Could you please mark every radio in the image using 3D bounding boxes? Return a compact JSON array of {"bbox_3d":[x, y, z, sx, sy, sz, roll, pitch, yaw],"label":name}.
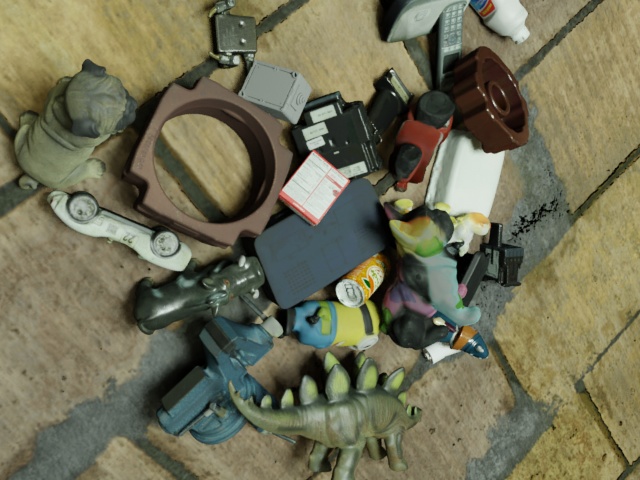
[{"bbox_3d":[-0.002,-0.003,0.863,0.230,0.073,0.131,-31,108,-18],"label":"radio"}]

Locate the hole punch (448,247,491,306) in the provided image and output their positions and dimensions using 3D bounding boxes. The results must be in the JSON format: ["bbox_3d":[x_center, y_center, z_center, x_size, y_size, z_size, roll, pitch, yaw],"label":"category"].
[{"bbox_3d":[0.244,0.065,0.984,0.142,0.092,0.115,-65,150,-6],"label":"hole punch"}]

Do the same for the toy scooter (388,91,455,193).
[{"bbox_3d":[0.163,-0.152,0.900,0.075,0.135,0.184,25,65,12],"label":"toy scooter"}]

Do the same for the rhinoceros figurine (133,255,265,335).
[{"bbox_3d":[-0.175,0.071,0.775,0.190,0.112,0.073,-20,104,-12],"label":"rhinoceros figurine"}]

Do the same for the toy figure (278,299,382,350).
[{"bbox_3d":[0.021,0.136,0.889,0.180,0.082,0.089,10,96,-23],"label":"toy figure"}]

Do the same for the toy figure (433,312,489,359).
[{"bbox_3d":[0.234,0.166,0.969,0.155,0.064,0.057,23,95,4],"label":"toy figure"}]

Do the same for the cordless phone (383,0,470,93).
[{"bbox_3d":[0.178,-0.330,0.897,0.147,0.089,0.184,-22,125,-20],"label":"cordless phone"}]

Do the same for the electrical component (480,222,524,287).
[{"bbox_3d":[0.344,0.026,1.021,0.048,0.075,0.119,-3,96,-24],"label":"electrical component"}]

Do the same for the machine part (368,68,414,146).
[{"bbox_3d":[0.108,-0.215,0.887,0.084,0.039,0.139,46,60,-34],"label":"machine part"}]

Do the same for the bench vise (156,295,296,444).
[{"bbox_3d":[-0.122,0.225,0.824,0.223,0.129,0.240,-51,135,-20],"label":"bench vise"}]

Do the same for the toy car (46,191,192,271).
[{"bbox_3d":[-0.272,-0.014,0.737,0.201,0.074,0.056,26,86,-25],"label":"toy car"}]

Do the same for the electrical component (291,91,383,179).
[{"bbox_3d":[0.024,-0.156,0.828,0.115,0.058,0.134,-15,110,15],"label":"electrical component"}]

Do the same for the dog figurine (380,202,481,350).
[{"bbox_3d":[0.143,0.049,0.847,0.191,0.108,0.219,-31,111,17],"label":"dog figurine"}]

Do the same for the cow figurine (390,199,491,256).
[{"bbox_3d":[0.200,-0.011,0.922,0.167,0.068,0.098,7,127,3],"label":"cow figurine"}]

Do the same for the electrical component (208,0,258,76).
[{"bbox_3d":[-0.127,-0.293,0.776,0.078,0.045,0.102,0,98,-23],"label":"electrical component"}]

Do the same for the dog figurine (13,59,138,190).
[{"bbox_3d":[-0.304,-0.125,0.643,0.121,0.191,0.172,26,88,-25],"label":"dog figurine"}]

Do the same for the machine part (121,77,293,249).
[{"bbox_3d":[-0.155,-0.103,0.752,0.201,0.087,0.201,27,76,-25],"label":"machine part"}]

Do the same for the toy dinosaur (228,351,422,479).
[{"bbox_3d":[0.038,0.281,0.863,0.471,0.105,0.198,11,82,-47],"label":"toy dinosaur"}]

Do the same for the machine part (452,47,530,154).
[{"bbox_3d":[0.288,-0.233,0.907,0.179,0.056,0.179,19,61,-40],"label":"machine part"}]
